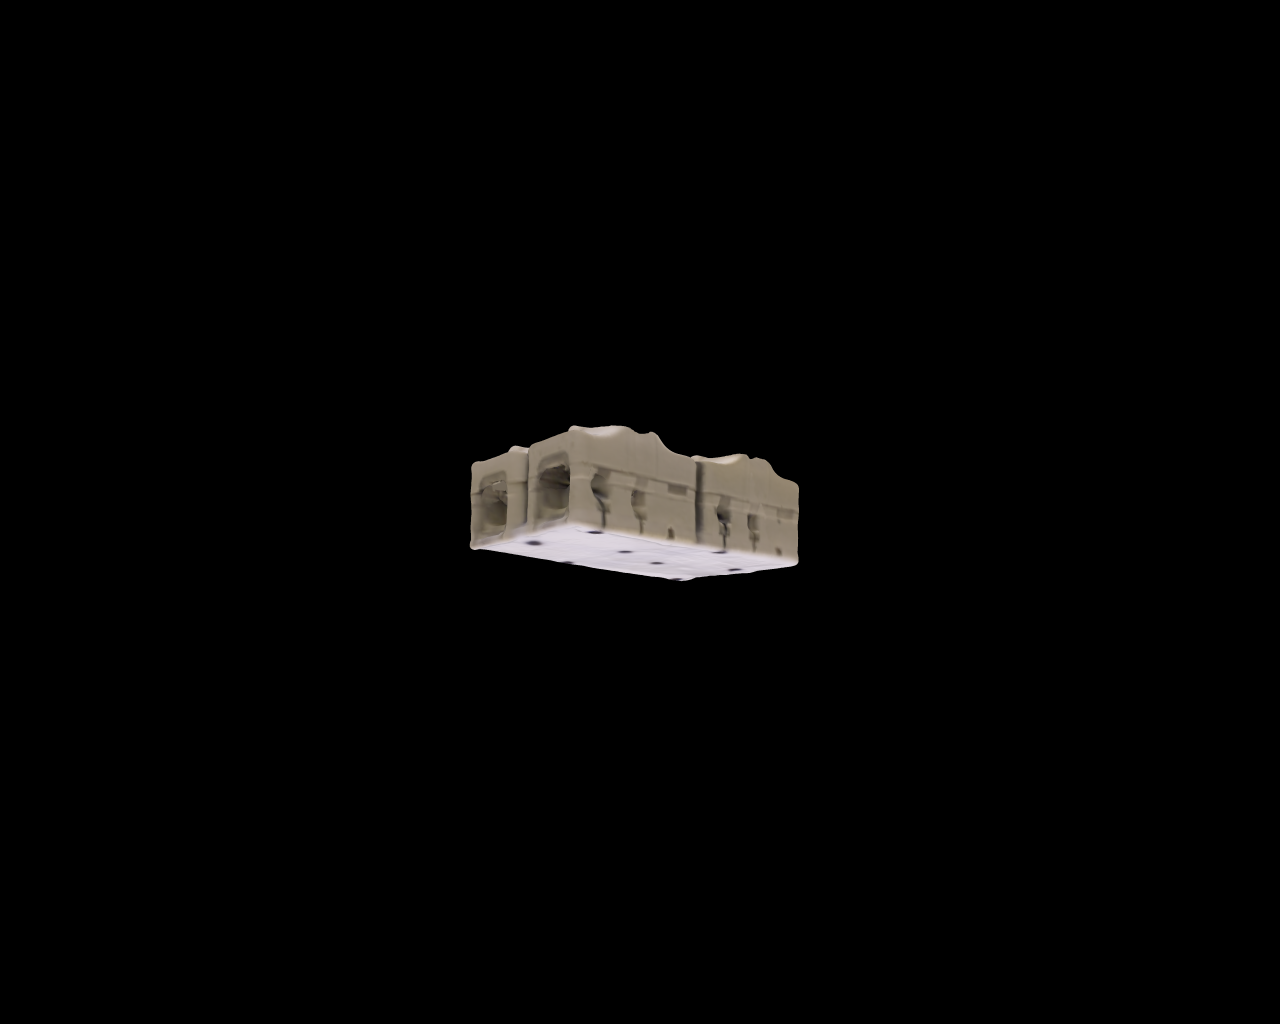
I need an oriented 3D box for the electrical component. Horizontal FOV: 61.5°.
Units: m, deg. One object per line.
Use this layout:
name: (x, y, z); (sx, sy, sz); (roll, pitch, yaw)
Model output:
electrical component: (0.001, -0.003, 0.650); (0.186, 0.060, 0.105); (11, -16, -42)
